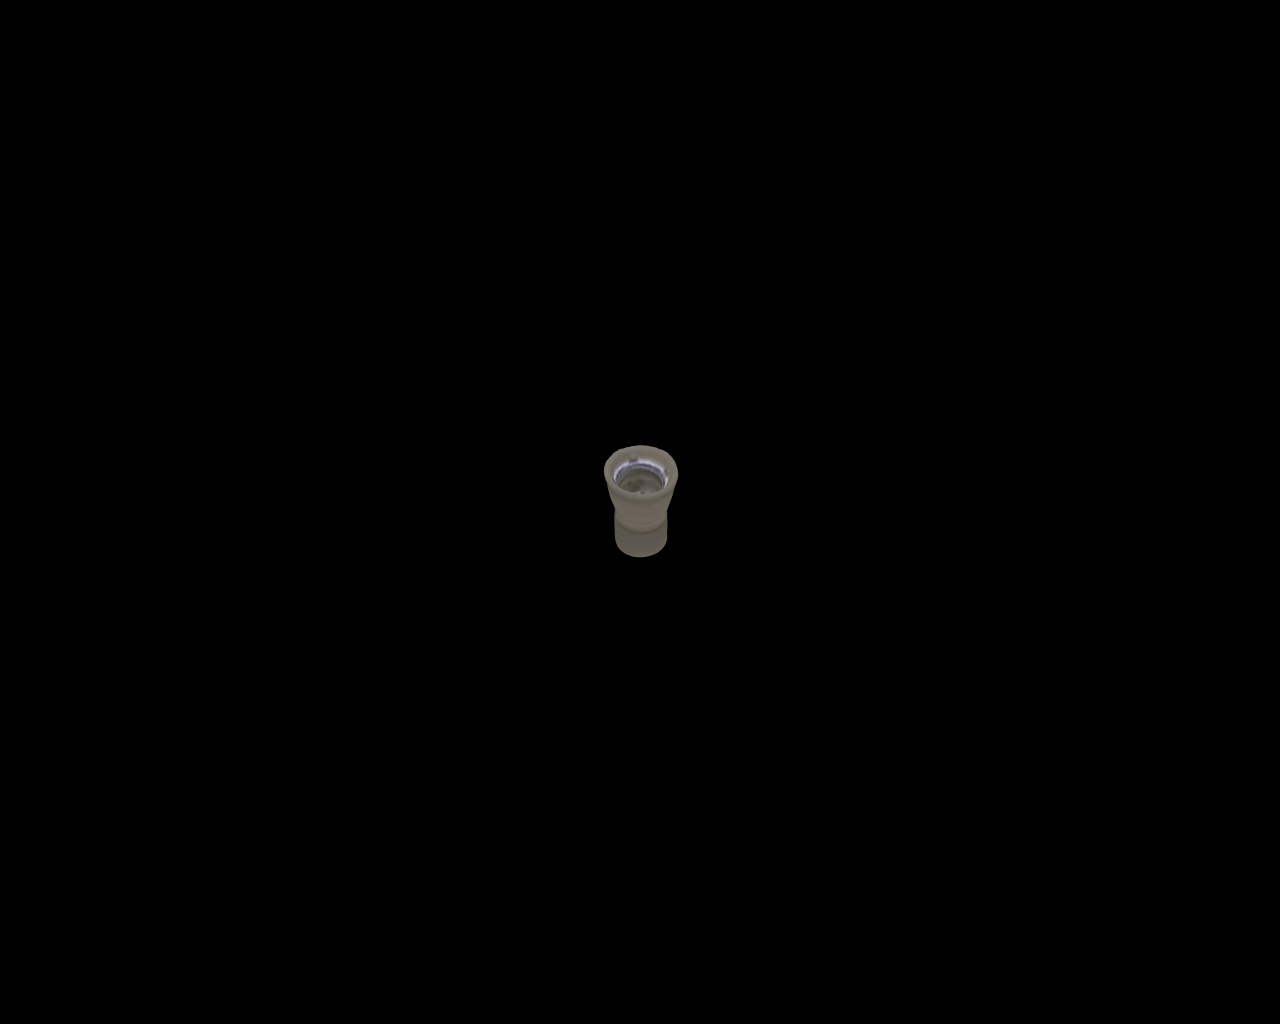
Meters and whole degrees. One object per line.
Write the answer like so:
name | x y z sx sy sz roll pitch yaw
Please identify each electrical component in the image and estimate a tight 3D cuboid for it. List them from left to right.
electrical component | 0.001 -0.003 0.650 0.044 0.044 0.065 0 -45 0
